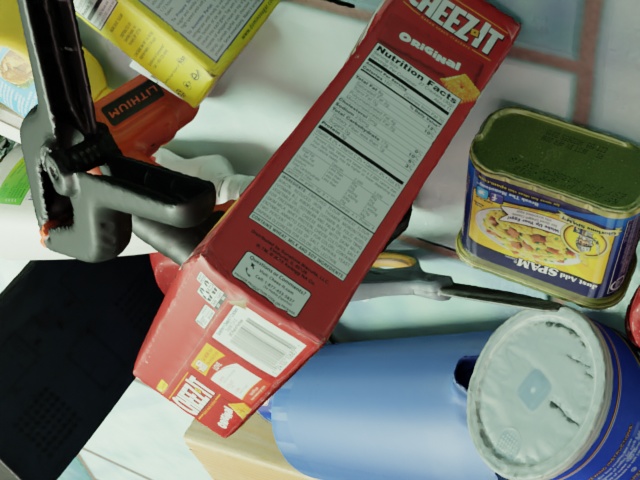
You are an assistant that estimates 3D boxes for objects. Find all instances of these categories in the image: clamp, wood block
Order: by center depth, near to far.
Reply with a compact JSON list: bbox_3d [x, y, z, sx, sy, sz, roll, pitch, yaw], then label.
[{"bbox_3d":[-0.119,-0.037,0.558,0.164,0.036,0.210,55,150,16],"label":"clamp"},{"bbox_3d":[-0.013,0.201,1.009,0.206,0.090,0.090,10,142,34],"label":"wood block"}]

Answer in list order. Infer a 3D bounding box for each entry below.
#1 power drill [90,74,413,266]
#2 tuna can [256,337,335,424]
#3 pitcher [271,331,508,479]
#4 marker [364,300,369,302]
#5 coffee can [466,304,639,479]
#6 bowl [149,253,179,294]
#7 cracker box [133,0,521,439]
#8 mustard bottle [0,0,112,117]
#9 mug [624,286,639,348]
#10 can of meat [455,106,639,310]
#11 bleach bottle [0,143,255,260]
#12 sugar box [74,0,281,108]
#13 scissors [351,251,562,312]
[{"bbox_3d":[-0.057,-0.028,0.670,0.188,0.184,0.057,46,153,15],"label":"power drill"},{"bbox_3d":[-0.020,0.112,0.888,0.034,0.086,0.086,-10,130,47],"label":"tuna can"},{"bbox_3d":[0.084,0.137,0.786,0.243,0.144,0.149,-6,100,49],"label":"pitcher"},{"bbox_3d":[-0.005,0.001,0.776,0.121,0.020,0.020,41,149,-15],"label":"marker"},{"bbox_3d":[0.172,0.107,0.635,0.140,0.103,0.103,23,158,-32],"label":"coffee can"},{"bbox_3d":[-0.078,0.027,0.847,0.162,0.055,0.162,23,149,14],"label":"bowl"},{"bbox_3d":[0.000,-0.018,0.549,0.072,0.213,0.164,35,150,-2],"label":"cracker box"},{"bbox_3d":[-0.210,-0.127,0.737,0.191,0.058,0.096,36,151,-7],"label":"mustard bottle"},{"bbox_3d":[0.204,0.027,0.559,0.093,0.081,0.117,40,149,-14],"label":"mug"},{"bbox_3d":[0.129,-0.018,0.588,0.102,0.057,0.084,20,147,18],"label":"can of meat"},{"bbox_3d":[-0.145,-0.033,0.795,0.251,0.102,0.068,-1,136,35],"label":"bleach bottle"},{"bbox_3d":[-0.106,-0.160,0.558,0.176,0.093,0.048,38,148,-9],"label":"sugar box"},{"bbox_3d":[0.053,0.032,0.669,0.202,0.096,0.016,-160,60,-66],"label":"scissors"}]
